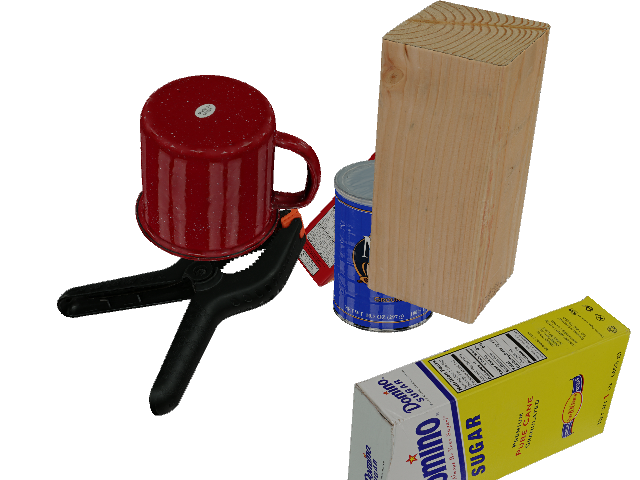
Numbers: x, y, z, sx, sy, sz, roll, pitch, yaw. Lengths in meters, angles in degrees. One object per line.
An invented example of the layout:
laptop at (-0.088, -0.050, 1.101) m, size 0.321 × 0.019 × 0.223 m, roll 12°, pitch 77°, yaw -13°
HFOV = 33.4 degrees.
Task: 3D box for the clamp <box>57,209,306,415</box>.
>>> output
clamp at (-0.104, 0.036, 0.874) m, size 0.165 × 0.036 × 0.209 m, roll 30°, pitch 58°, yaw 36°

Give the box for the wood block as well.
wood block at (0.097, -0.056, 0.780) m, size 0.091 × 0.206 × 0.090 m, roll 19°, pitch 36°, yaw 25°

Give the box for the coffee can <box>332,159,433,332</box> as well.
coffee can at (0.064, 0.004, 1.044) m, size 0.103 × 0.140 × 0.103 m, roll 0°, pitch 27°, yaw 0°

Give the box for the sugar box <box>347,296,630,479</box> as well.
sugar box at (0.102, 0.104, 0.650) m, size 0.176 × 0.093 × 0.048 m, roll -19°, pitch 41°, yaw -26°

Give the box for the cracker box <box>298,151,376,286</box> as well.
cracker box at (0.082, -0.052, 1.248) m, size 0.163 × 0.072 × 0.214 m, roll -25°, pitch -18°, yaw -51°

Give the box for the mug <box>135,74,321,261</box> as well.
mug at (-0.058, -0.046, 0.661) m, size 0.117 × 0.081 × 0.093 m, roll 8°, pitch 44°, yaw 2°
